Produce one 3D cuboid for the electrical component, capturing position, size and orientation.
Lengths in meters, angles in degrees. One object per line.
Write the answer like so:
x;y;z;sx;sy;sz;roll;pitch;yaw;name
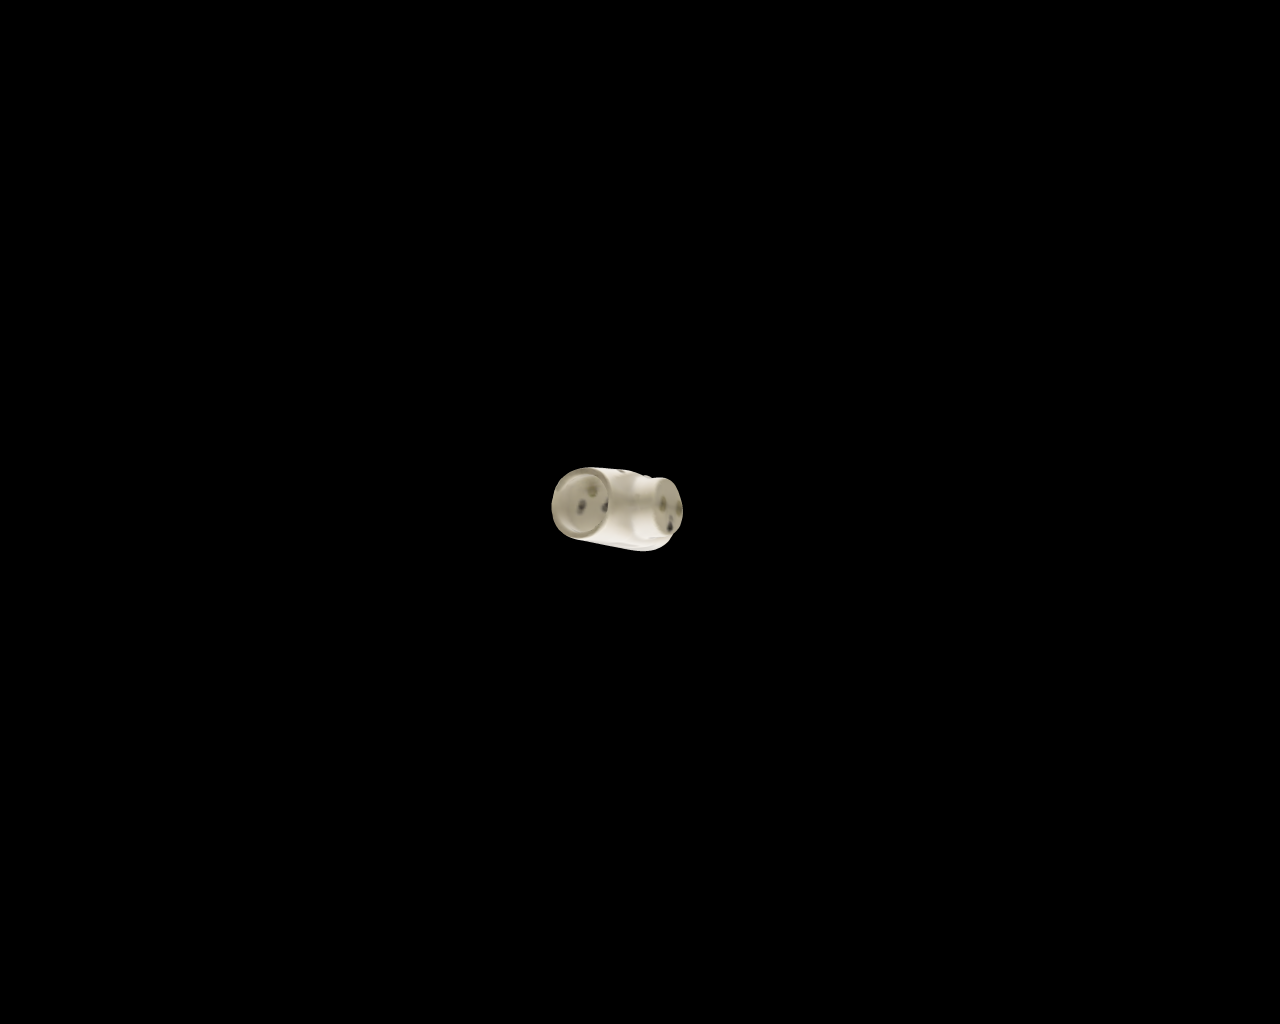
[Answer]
0.001;-0.003;0.650;0.079;0.043;0.077;-6;-11;31;electrical component
